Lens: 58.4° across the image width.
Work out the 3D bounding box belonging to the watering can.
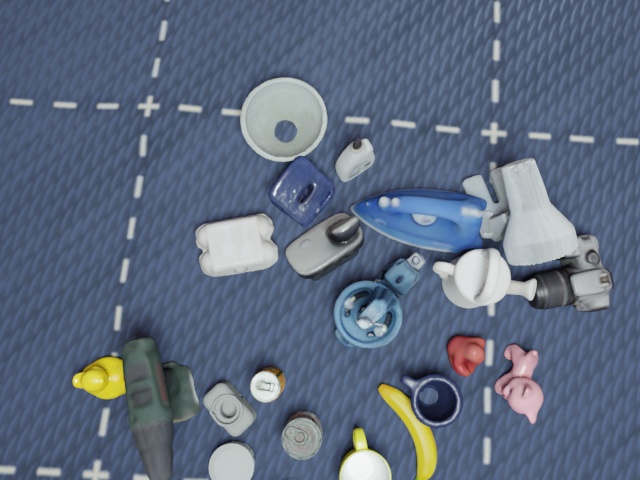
[{"bbox_3d":[0.291,0.066,1.013,0.173,0.194,0.101,-7,81,-1],"label":"watering can"}]

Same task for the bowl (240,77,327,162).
[{"bbox_3d":[-0.068,-0.226,1.118,0.167,0.075,0.167,0,81,0],"label":"bowl"}]

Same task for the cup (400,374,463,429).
[{"bbox_3d":[0.191,0.278,1.031,0.117,0.095,0.092,33,83,5],"label":"cup"}]

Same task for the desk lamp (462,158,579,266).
[{"bbox_3d":[0.350,-0.051,1.021,0.118,0.213,0.203,-19,82,-2],"label":"desk lamp"}]

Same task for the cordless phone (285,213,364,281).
[{"bbox_3d":[0.009,0.004,1.028,0.147,0.185,0.094,-36,83,-5],"label":"cordless phone"}]

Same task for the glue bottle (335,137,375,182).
[{"bbox_3d":[0.067,-0.158,1.058,0.078,0.173,0.037,-31,82,-4],"label":"glue bottle"}]

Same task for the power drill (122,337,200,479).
[{"bbox_3d":[-0.269,0.279,0.975,0.075,0.208,0.229,-18,82,-2],"label":"power drill"}]

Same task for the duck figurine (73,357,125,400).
[{"bbox_3d":[-0.395,0.253,1.041,0.104,0.086,0.077,-1,81,0],"label":"duck figurine"}]

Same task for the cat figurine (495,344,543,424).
[{"bbox_3d":[0.365,0.255,1.023,0.067,0.118,0.128,16,82,3],"label":"cat figurine"}]

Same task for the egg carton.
[{"bbox_3d":[-0.157,0.011,1.085,0.150,0.069,0.107,-11,81,-1],"label":"egg carton"}]

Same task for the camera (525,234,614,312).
[{"bbox_3d":[0.454,0.069,1.059,0.137,0.101,0.143,-11,81,-1],"label":"camera"}]

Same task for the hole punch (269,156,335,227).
[{"bbox_3d":[-0.031,-0.092,1.090,0.101,0.091,0.109,37,83,6],"label":"hole punch"}]

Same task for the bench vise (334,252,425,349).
[{"bbox_3d":[0.099,0.096,0.996,0.121,0.220,0.207,24,82,4],"label":"bench vise"}]

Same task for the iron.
[{"bbox_3d":[0.186,-0.052,1.058,0.258,0.141,0.119,8,81,1],"label":"iron"}]

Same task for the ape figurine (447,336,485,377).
[{"bbox_3d":[0.273,0.208,1.043,0.078,0.092,0.076,-38,83,-5],"label":"ape figurine"}]
